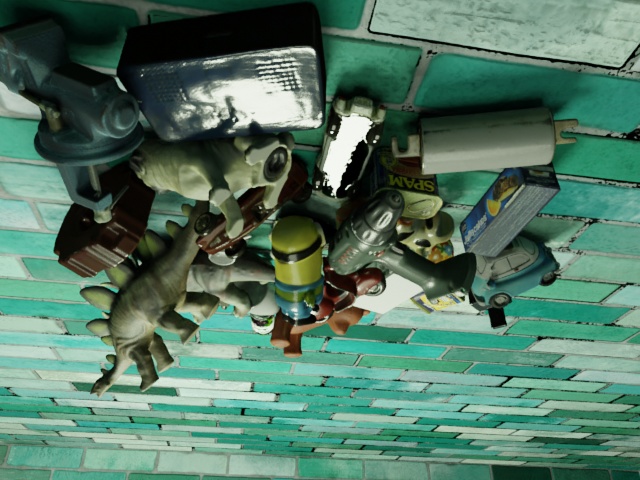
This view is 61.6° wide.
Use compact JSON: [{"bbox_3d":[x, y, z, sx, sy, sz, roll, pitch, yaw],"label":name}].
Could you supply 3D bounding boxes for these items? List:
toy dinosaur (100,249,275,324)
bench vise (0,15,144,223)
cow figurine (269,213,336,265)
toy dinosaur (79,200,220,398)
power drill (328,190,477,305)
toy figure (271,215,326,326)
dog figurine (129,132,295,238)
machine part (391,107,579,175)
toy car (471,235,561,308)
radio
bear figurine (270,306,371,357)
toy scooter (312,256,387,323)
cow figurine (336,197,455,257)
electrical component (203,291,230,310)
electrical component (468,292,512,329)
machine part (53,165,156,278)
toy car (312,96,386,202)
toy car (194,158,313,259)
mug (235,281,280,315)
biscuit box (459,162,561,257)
[{"bbox_3d":[-0.219,0.062,1.004,0.405,0.131,0.192,-19,143,17],"label":"toy dinosaur"},{"bbox_3d":[-0.300,-0.127,0.641,0.224,0.129,0.240,16,132,15],"label":"bench vise"},{"bbox_3d":[-0.001,-0.004,0.935,0.167,0.068,0.098,8,141,-12],"label":"cow figurine"},{"bbox_3d":[-0.277,0.090,0.891,0.198,0.105,0.471,38,107,-4],"label":"toy dinosaur"},{"bbox_3d":[0.123,0.019,0.782,0.207,0.086,0.232,19,154,-19],"label":"power drill"},{"bbox_3d":[-0.034,0.049,0.837,0.082,0.089,0.180,10,110,15],"label":"toy figure"},{"bbox_3d":[-0.150,-0.117,0.743,0.191,0.172,0.121,34,147,27],"label":"dog figurine"},{"bbox_3d":[0.218,-0.131,0.720,0.243,0.079,0.079,-5,147,7],"label":"machine part"},{"bbox_3d":[0.340,0.044,0.973,0.162,0.109,0.102,-25,122,20],"label":"toy car"},{"bbox_3d":[-0.106,-0.191,0.641,0.230,0.073,0.131,-3,148,9],"label":"radio"},{"bbox_3d":[0.005,0.179,1.164,0.196,0.132,0.120,-2,151,15],"label":"bear figurine"},{"bbox_3d":[0.014,0.080,0.932,0.184,0.075,0.135,-24,145,22],"label":"toy scooter"},{"bbox_3d":[0.123,-0.023,0.884,0.195,0.085,0.127,3,149,2],"label":"cow figurine"},{"bbox_3d":[-0.231,0.129,1.161,0.078,0.045,0.102,13,145,-16],"label":"electrical component"},{"bbox_3d":[0.333,0.112,1.057,0.075,0.119,0.047,-21,142,34],"label":"electrical component"},{"bbox_3d":[-0.325,-0.030,0.807,0.179,0.179,0.056,-21,138,30],"label":"machine part"},{"bbox_3d":[0.036,-0.124,0.758,0.073,0.056,0.201,11,145,-5],"label":"toy car"},{"bbox_3d":[-0.100,-0.046,0.812,0.202,0.053,0.089,-40,137,3],"label":"toy car"},{"bbox_3d":[-0.134,0.122,1.120,0.110,0.081,0.107,-11,152,19],"label":"mug"},{"bbox_3d":[0.297,-0.047,0.865,0.063,0.059,0.202,6,146,-12],"label":"biscuit box"}]
